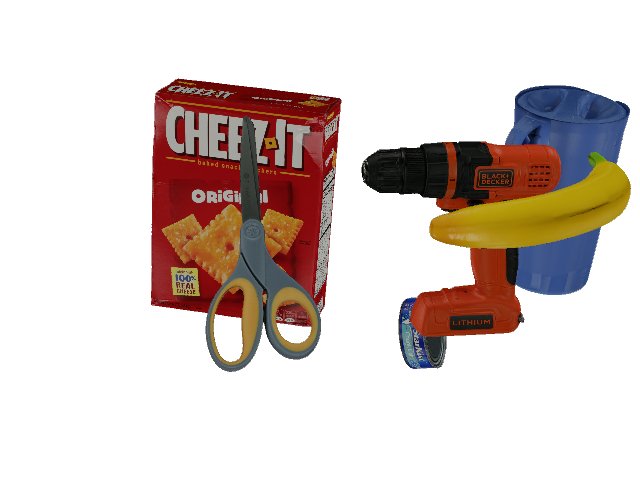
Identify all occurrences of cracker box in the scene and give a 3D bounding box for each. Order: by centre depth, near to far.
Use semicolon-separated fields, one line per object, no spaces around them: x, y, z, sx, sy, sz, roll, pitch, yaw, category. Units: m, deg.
-0.073;-0.033;1.008;0.164;0.214;0.072;8;22;10;cracker box

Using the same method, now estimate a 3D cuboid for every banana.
0.170;-0.024;0.788;0.197;0.037;0.070;-19;22;-36;banana

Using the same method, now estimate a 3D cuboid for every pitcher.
0.282;-0.057;1.300;0.149;0.243;0.145;4;27;2;pitcher

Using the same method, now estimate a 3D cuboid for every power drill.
0.127;-0.003;1.003;0.184;0.188;0.057;-1;25;-5;power drill

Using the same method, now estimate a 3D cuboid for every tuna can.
0.121;0.109;1.260;0.034;0.086;0.086;-6;-2;23;tuna can

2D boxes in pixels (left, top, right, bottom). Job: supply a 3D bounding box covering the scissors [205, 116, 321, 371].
-0.035;0.006;0.824;0.096;0.201;0.016;13;-15;-2;scissors
